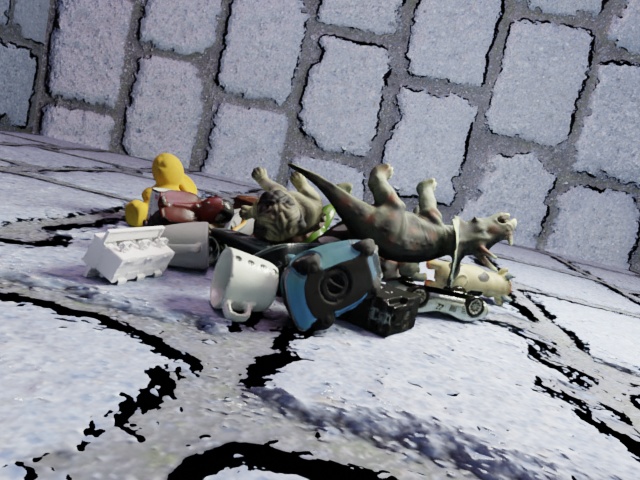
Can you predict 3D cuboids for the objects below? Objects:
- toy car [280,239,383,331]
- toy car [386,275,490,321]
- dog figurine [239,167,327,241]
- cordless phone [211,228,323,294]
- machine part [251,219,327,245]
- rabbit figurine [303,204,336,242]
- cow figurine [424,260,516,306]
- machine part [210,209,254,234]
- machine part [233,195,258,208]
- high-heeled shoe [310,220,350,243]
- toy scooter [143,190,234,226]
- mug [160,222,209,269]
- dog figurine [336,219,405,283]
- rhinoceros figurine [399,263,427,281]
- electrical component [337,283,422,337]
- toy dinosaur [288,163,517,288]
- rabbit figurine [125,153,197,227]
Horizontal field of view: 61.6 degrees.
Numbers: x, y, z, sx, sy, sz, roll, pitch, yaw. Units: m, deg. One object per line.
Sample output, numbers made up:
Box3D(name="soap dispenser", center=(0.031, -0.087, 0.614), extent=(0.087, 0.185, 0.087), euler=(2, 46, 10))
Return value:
Box3D(name="toy car", center=(0.005, 0.051, 0.766), extent=(0.162, 0.109, 0.103), euler=(-26, 22, -27))
Box3D(name="toy car", center=(0.212, 0.108, 0.973), extent=(0.202, 0.056, 0.074), euler=(12, 9, -18))
Box3D(name="dog figurine", center=(-0.042, -0.038, 0.902), extent=(0.172, 0.121, 0.191), euler=(3, 20, -22))
Box3D(name="cordless phone", center=(-0.094, 0.019, 0.952), extent=(0.184, 0.088, 0.146), euler=(24, 13, 32))
Box3D(name="machine part", center=(-0.068, -0.020, 1.107), extent=(0.179, 0.056, 0.179), euler=(-29, 9, 5))
Box3D(name="rabbit figurine", center=(-0.024, -0.022, 1.248), extent=(0.121, 0.159, 0.170), euler=(18, 19, -39))
Box3D(name="cow figurine", center=(0.337, 0.090, 1.177), extent=(0.195, 0.085, 0.127), euler=(9, 3, -35))
Box3D(name="machine part", center=(-0.200, -0.028, 1.196), extent=(0.079, 0.079, 0.243), euler=(14, 8, 8))
Box3D(name="machine part", center=(-0.125, -0.058, 1.469), extent=(0.201, 0.087, 0.201), euler=(20, 10, 39))
Box3D(name="high-heeled shoe", center=(-0.002, -0.003, 1.088), extent=(0.086, 0.145, 0.249), euler=(7, 12, -36))
Box3D(name="toy scooter", center=(-0.259, -0.040, 0.973), extent=(0.184, 0.075, 0.135), euler=(-24, -24, 33))
Box3D(name="mug", center=(-0.240, 0.012, 0.896), extent=(0.107, 0.080, 0.110), euler=(-1, 10, -8))
Box3D(name="dog figurine", center=(0.134, 0.036, 1.171), extent=(0.191, 0.108, 0.219), euler=(4, 16, -41))
Box3D(name="rhinoceros figurine", center=(0.197, 0.048, 1.316), extent=(0.112, 0.073, 0.190), euler=(0, 13, -11))
Box3D(name="electrical component", center=(0.090, 0.100, 0.849), extent=(0.115, 0.058, 0.134), euler=(20, 12, 30))
Box3D(name="toy dinosaur", center=(0.137, -0.022, 0.940), extent=(0.405, 0.131, 0.192), euler=(7, 48, -18))
Box3D(name="rabbit figurine", center=(-0.338, -0.108, 1.202), extent=(0.122, 0.173, 0.162), euler=(11, 12, 13))
